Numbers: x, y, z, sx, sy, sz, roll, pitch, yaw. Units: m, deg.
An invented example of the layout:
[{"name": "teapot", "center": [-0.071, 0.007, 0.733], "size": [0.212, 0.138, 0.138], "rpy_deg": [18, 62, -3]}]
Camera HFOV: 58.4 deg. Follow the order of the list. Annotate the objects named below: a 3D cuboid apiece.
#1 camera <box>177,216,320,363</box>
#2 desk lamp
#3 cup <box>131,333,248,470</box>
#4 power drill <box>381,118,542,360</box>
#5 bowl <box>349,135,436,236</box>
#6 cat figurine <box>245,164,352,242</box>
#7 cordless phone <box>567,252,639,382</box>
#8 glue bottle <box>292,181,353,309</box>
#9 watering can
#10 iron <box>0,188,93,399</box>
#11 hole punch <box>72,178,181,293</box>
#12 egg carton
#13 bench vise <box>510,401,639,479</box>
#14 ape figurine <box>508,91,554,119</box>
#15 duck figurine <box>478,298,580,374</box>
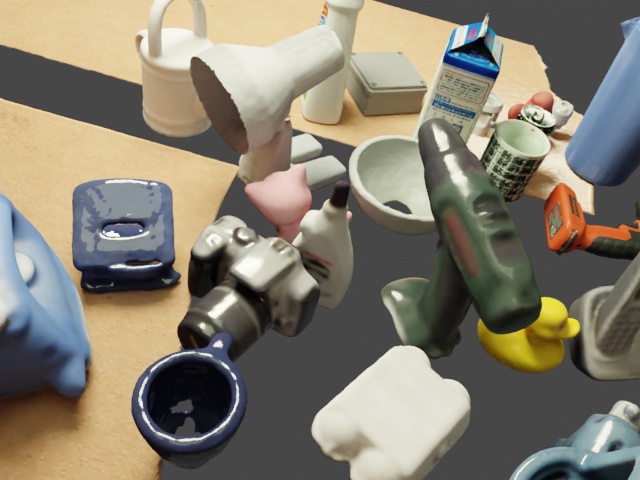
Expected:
[{"name": "camera", "center": [-0.089, 0.053, 0.587], "size": [0.143, 0.101, 0.137], "rpy_deg": [34, 49, 17]}, {"name": "desk lamp", "center": [-0.054, -0.154, 0.709], "size": [0.204, 0.213, 0.117], "rpy_deg": [-25, 58, -32]}, {"name": "cup", "center": [-0.108, 0.146, 0.500], "size": [0.091, 0.095, 0.118], "rpy_deg": [19, 46, 4]}, {"name": "power drill", "center": [0.133, 0.018, 0.602], "size": [0.076, 0.208, 0.229], "rpy_deg": [-8, 50, -20]}, {"name": "bowl", "center": [0.113, -0.061, 0.762], "size": [0.167, 0.075, 0.167], "rpy_deg": [7, 47, -8]}, {"name": "cat figurine", "center": [-0.023, -0.032, 0.671], "size": [0.127, 0.118, 0.067], "rpy_deg": [21, 46, 6]}, {"name": "cordless phone", "center": [0.366, 0.072, 0.627], "size": [0.148, 0.185, 0.094], "rpy_deg": [-3, 49, -17]}, {"name": "glue bottle", "center": [0.006, 0.002, 0.608], "size": [0.078, 0.173, 0.037], "rpy_deg": [21, 47, 6]}, {"name": "watering can", "center": [-0.183, -0.241, 0.770], "size": [0.172, 0.194, 0.101], "rpy_deg": [19, 46, 4]}, {"name": "iron", "center": [-0.293, 0.027, 0.531], "size": [0.119, 0.141, 0.257], "rpy_deg": [-13, 52, -24]}, {"name": "hole punch", "center": [-0.207, -0.005, 0.617], "size": [0.109, 0.091, 0.101], "rpy_deg": [-3, 49, -17]}, {"name": "egg carton", "center": [0.071, 0.171, 0.540], "size": [0.107, 0.069, 0.151], "rpy_deg": [40, 51, 22]}, {"name": "bench vise", "center": [0.218, 0.189, 0.457], "size": [0.121, 0.220, 0.208], "rpy_deg": [23, 47, 7]}, {"name": "ape figurine", "center": [0.352, -0.205, 0.943], "size": [0.076, 0.092, 0.077], "rpy_deg": [7, 47, -8]}, {"name": "duck figurine", "center": [0.236, 0.097, 0.639], "size": [0.104, 0.086, 0.077], "rpy_deg": [15, 46, 0]}]
